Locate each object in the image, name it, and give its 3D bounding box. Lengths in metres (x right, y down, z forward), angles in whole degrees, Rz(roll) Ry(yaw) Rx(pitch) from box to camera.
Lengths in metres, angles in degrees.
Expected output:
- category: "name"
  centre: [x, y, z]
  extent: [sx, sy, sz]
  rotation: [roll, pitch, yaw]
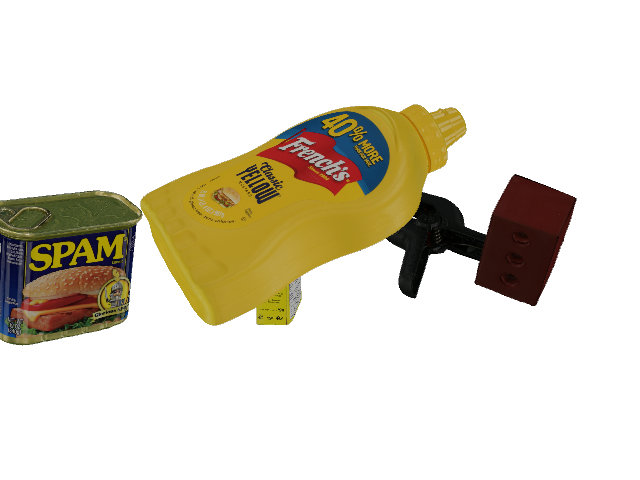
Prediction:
- category: "can of meat"
  centre: [-0.177, 0.018, 0.729]
  extent: [0.101, 0.084, 0.058]
  rotation: [-9, 29, -38]
- category: "clamp"
  centre: [0.118, -0.005, 1.021]
  extent: [0.120, 0.039, 0.171]
  rotation: [-4, 33, -8]
- category: "sugar box"
  centre: [-0.050, 0.002, 1.250]
  extent: [0.048, 0.176, 0.093]
  rotation: [0, 18, 9]
- category: "mustard bottle"
  centre: [-0.001, -0.029, 0.615]
  extent: [0.191, 0.058, 0.096]
  rotation: [-26, 43, -12]
- category: "foam brick"
  centre: [0.157, 0.000, 0.820]
  extent: [0.053, 0.078, 0.051]
  rotation: [22, 46, 16]
